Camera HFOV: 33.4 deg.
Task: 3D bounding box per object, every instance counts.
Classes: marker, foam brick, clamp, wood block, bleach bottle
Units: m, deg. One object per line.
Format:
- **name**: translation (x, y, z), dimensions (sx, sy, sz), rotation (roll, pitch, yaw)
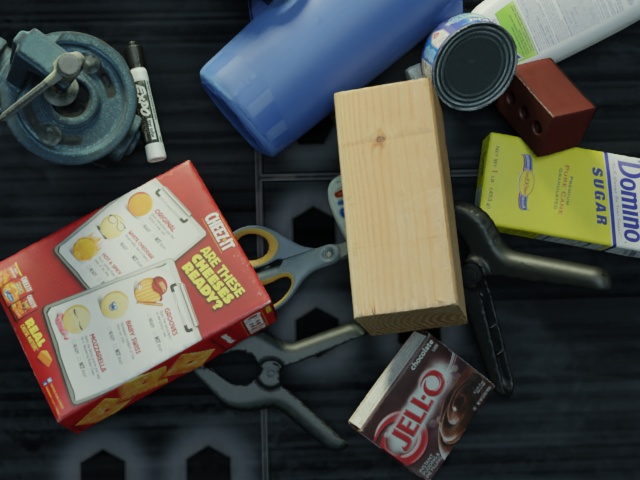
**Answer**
- **marker**: translation (-0.172, -0.136, 1.043), dimensions (0.020, 0.020, 0.121), rotation (-13, 83, -4)
- **foam brick**: translation (0.213, -0.126, 1.014), dimensions (0.051, 0.053, 0.078), rotation (-17, 54, -24)
- **clamp**: translation (-0.041, 0.136, 1.004), dimensions (0.171, 0.039, 0.120), rotation (1, 77, 1)
- **wood block**: translation (0.072, -0.027, 0.952), dimensions (0.091, 0.090, 0.206), rotation (-8, 73, 12)
- **clamp**: translation (0.158, 0.025, 0.998), dimensions (0.210, 0.036, 0.165), rotation (50, 122, 10)
- **bleach bottle**: translation (0.198, -0.214, 1.049), dimensions (0.250, 0.068, 0.102), rotation (-25, 89, -4)

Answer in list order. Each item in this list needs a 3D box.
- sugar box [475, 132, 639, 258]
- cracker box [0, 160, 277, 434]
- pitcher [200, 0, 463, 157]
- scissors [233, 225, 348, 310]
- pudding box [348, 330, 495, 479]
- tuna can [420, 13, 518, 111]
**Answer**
- **sugar box**: translation (0.241, -0.043, 1.037), dimensions (0.176, 0.048, 0.093), rotation (9, 82, 0)
- **cracker box**: translation (-0.171, 0.052, 0.980), dimensions (0.213, 0.072, 0.164), rotation (-29, 71, -6)
- **pitcher**: translation (0.001, -0.201, 1.011), dimensions (0.243, 0.149, 0.145), rotation (-41, 123, -4)
- **scissors**: translation (-0.007, 0.001, 1.015), dimensions (0.202, 0.016, 0.096), rotation (-31, 78, 6)
- **pudding box**: translation (0.094, 0.153, 0.994), dimensions (0.090, 0.039, 0.113), rotation (39, 81, -20)
- **tuna can**: translation (0.137, -0.165, 0.984), dimensions (0.086, 0.034, 0.086), rotation (-10, 123, -16)
